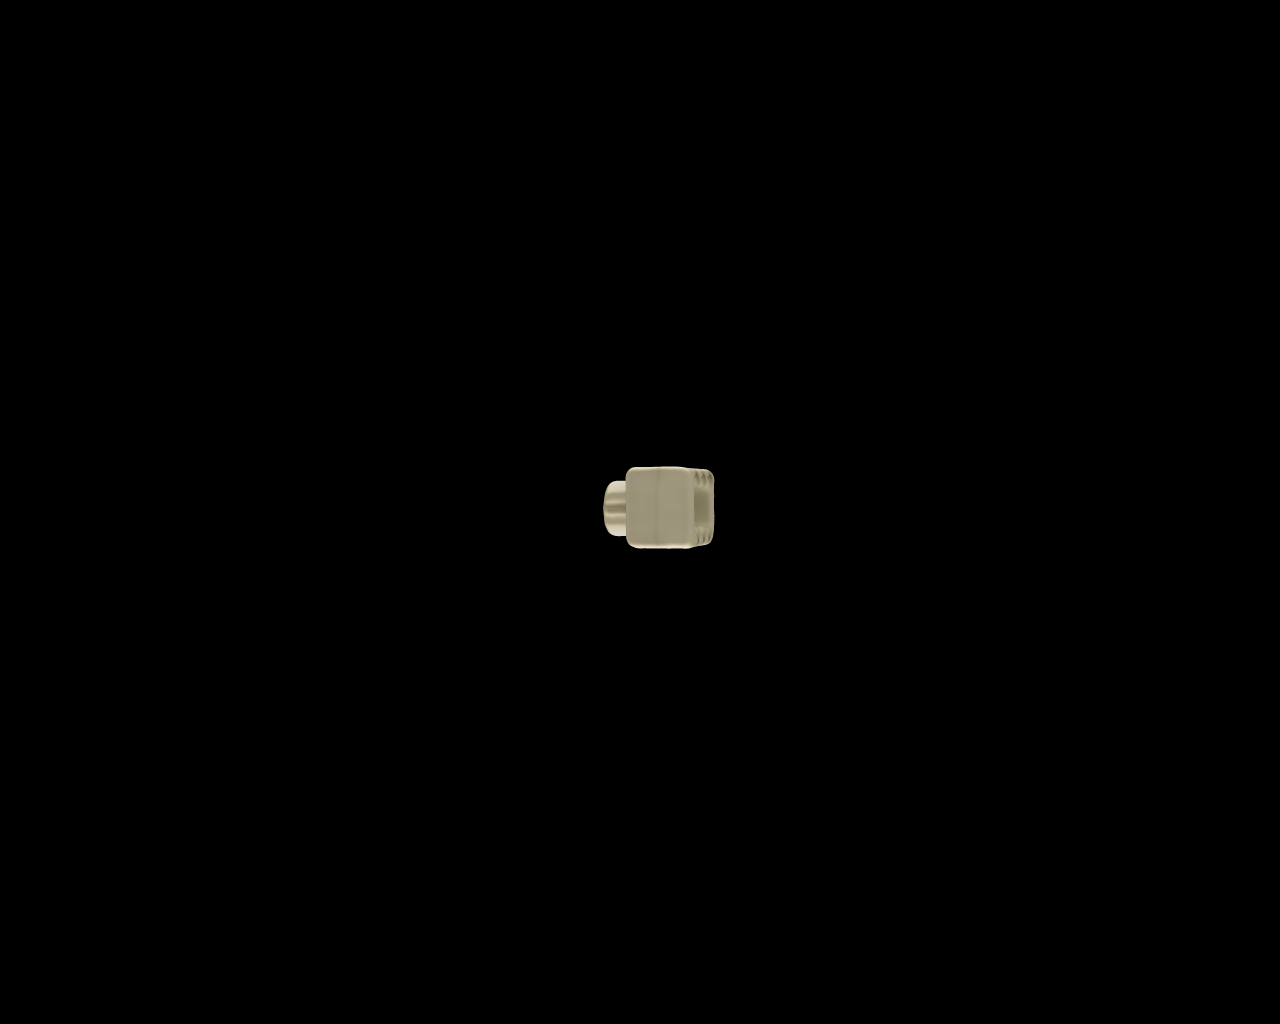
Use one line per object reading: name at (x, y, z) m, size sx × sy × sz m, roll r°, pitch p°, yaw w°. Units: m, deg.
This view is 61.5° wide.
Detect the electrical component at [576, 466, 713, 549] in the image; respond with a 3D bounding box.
electrical component at (0.001, -0.003, 0.650) m, size 0.077 × 0.047 × 0.066 m, roll 0°, pitch 0°, yaw 15°
